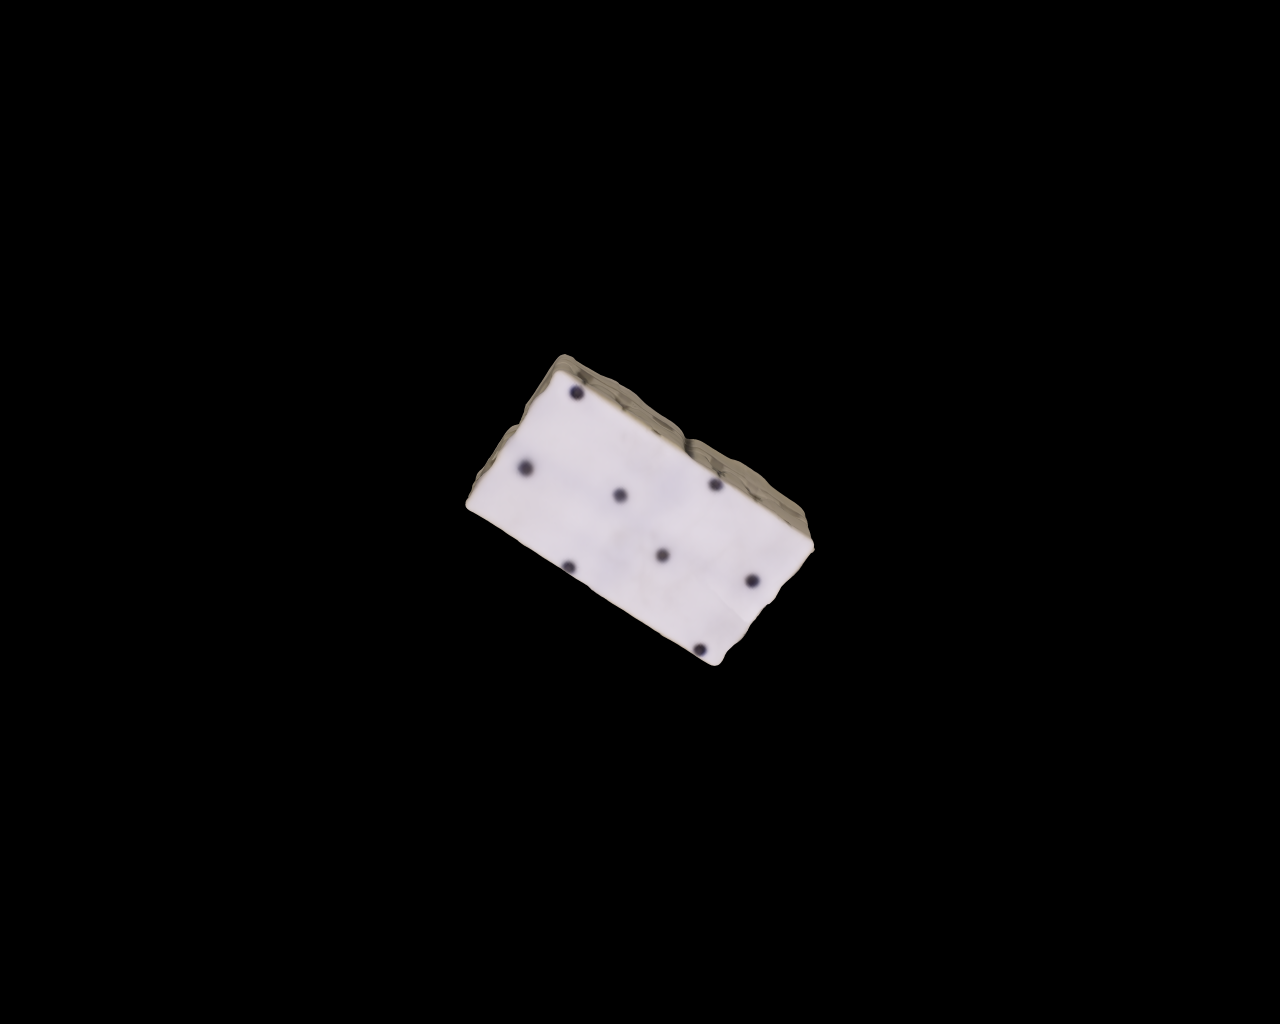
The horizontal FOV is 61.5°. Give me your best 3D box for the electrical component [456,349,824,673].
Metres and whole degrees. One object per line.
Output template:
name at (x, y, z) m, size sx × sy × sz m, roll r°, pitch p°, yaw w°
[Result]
electrical component at (0.001, -0.003, 0.650) m, size 0.186 × 0.105 × 0.060 m, roll 33°, pitch 16°, yaw -11°
